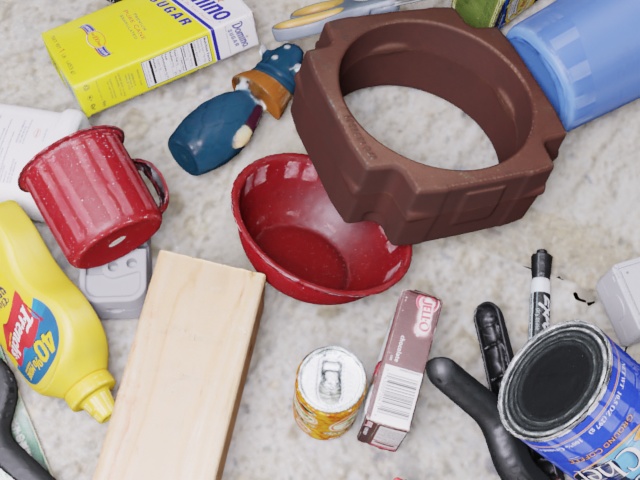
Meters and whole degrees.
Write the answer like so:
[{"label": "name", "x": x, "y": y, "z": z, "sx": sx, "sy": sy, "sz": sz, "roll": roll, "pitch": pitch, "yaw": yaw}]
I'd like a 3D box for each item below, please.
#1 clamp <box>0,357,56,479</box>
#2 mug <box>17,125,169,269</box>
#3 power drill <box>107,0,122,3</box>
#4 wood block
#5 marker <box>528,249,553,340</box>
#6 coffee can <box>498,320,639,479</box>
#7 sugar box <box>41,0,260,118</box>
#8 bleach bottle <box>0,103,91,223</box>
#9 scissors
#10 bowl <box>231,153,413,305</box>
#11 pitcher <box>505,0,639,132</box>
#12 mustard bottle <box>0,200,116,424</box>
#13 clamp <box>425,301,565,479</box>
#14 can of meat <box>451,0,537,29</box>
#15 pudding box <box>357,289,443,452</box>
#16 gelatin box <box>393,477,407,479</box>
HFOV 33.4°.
[{"label": "clamp", "x": -0.268, "y": 0.155, "z": 0.833, "sx": 0.164, "sy": 0.036, "sz": 0.210, "roll": -6, "pitch": 66, "yaw": -8}, {"label": "mug", "x": -0.169, "y": -0.033, "z": 0.845, "sx": 0.117, "sy": 0.093, "sz": 0.081, "roll": -18, "pitch": 72, "yaw": -48}, {"label": "power drill", "x": -0.185, "y": -0.332, "z": 1.038, "sx": 0.184, "sy": 0.057, "sz": 0.188, "roll": -41, "pitch": 79, "yaw": -21}, {"label": "wood block", "x": -0.109, "y": 0.126, "z": 0.842, "sx": 0.090, "sy": 0.091, "sz": 0.206, "roll": 13, "pitch": 68, "yaw": 1}, {"label": "marker", "x": 0.190, "y": 0.065, "z": 0.922, "sx": 0.020, "sy": 0.020, "sz": 0.121, "roll": 7, "pitch": 68, "yaw": -1}, {"label": "coffee can", "x": 0.220, "y": 0.140, "z": 0.816, "sx": 0.140, "sy": 0.103, "sz": 0.102, "roll": 38, "pitch": 67, "yaw": -26}, {"label": "sugar box", "x": -0.154, "y": -0.184, "z": 0.974, "sx": 0.176, "sy": 0.048, "sz": 0.093, "roll": -28, "pitch": 53, "yaw": -11}, {"label": "bleach bottle", "x": -0.334, "y": -0.086, "z": 0.929, "sx": 0.251, "sy": 0.068, "sz": 0.102, "roll": 12, "pitch": 67, "yaw": 4}, {"label": "scissors", "x": 0.053, "y": -0.219, "z": 0.983, "sx": 0.202, "sy": 0.096, "sz": 0.016, "roll": -15, "pitch": 113, "yaw": 1}, {"label": "bowl", "x": -0.006, "y": 0.001, "z": 0.897, "sx": 0.162, "sy": 0.055, "sz": 0.162, "roll": 15, "pitch": 42, "yaw": -14}, {"label": "pitcher", "x": 0.289, "y": -0.202, "z": 0.986, "sx": 0.242, "sy": 0.149, "sz": 0.145, "roll": -28, "pitch": 88, "yaw": -10}, {"label": "mustard bottle", "x": -0.223, "y": 0.067, "z": 0.858, "sx": 0.192, "sy": 0.096, "sz": 0.058, "roll": 51, "pitch": 37, "yaw": 14}, {"label": "clamp", "x": 0.143, "y": 0.141, "z": 0.844, "sx": 0.120, "sy": 0.039, "sz": 0.171, "roll": -22, "pitch": 85, "yaw": -48}, {"label": "can of meat", "x": 0.175, "y": -0.245, "z": 1.001, "sx": 0.084, "sy": 0.102, "sz": 0.057, "roll": -39, "pitch": 77, "yaw": -15}, {"label": "pudding box", "x": 0.064, "y": 0.106, "z": 0.860, "sx": 0.039, "sy": 0.090, "sz": 0.113, "roll": 18, "pitch": 69, "yaw": 5}, {"label": "gelatin box", "x": 0.043, "y": 0.230, "z": 0.819, "sx": 0.030, "sy": 0.073, "sz": 0.089, "roll": 34, "pitch": 69, "yaw": 8}]
